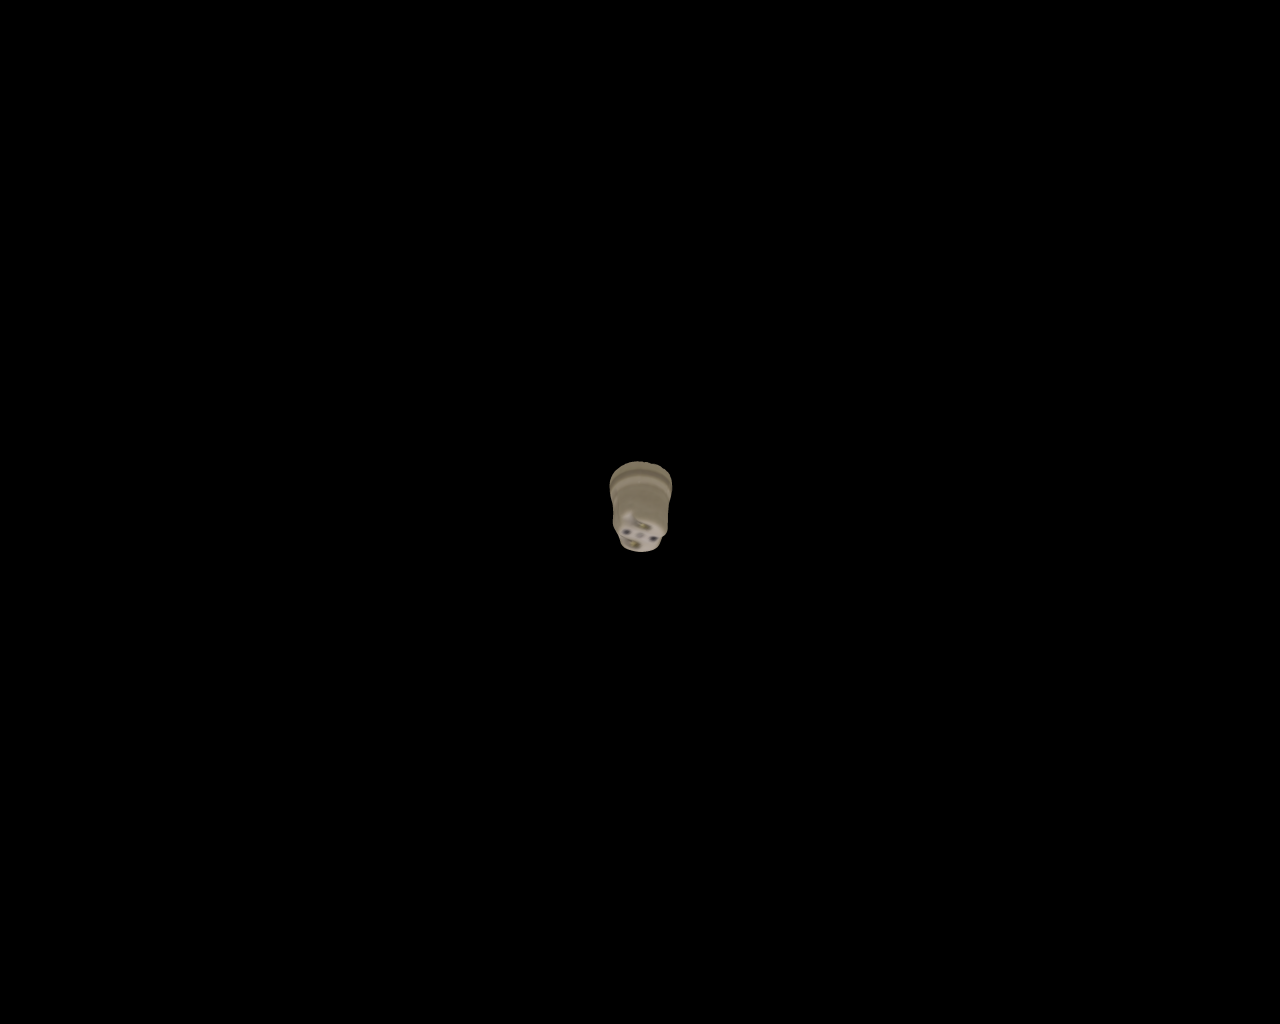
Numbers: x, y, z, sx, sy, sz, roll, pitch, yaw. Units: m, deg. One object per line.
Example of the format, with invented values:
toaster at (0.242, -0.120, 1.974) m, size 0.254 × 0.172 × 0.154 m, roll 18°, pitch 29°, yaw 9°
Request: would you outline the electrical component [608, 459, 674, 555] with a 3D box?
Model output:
electrical component at (0.001, -0.003, 0.650) m, size 0.040 × 0.046 × 0.040 m, roll 0°, pitch -40°, yaw 0°
